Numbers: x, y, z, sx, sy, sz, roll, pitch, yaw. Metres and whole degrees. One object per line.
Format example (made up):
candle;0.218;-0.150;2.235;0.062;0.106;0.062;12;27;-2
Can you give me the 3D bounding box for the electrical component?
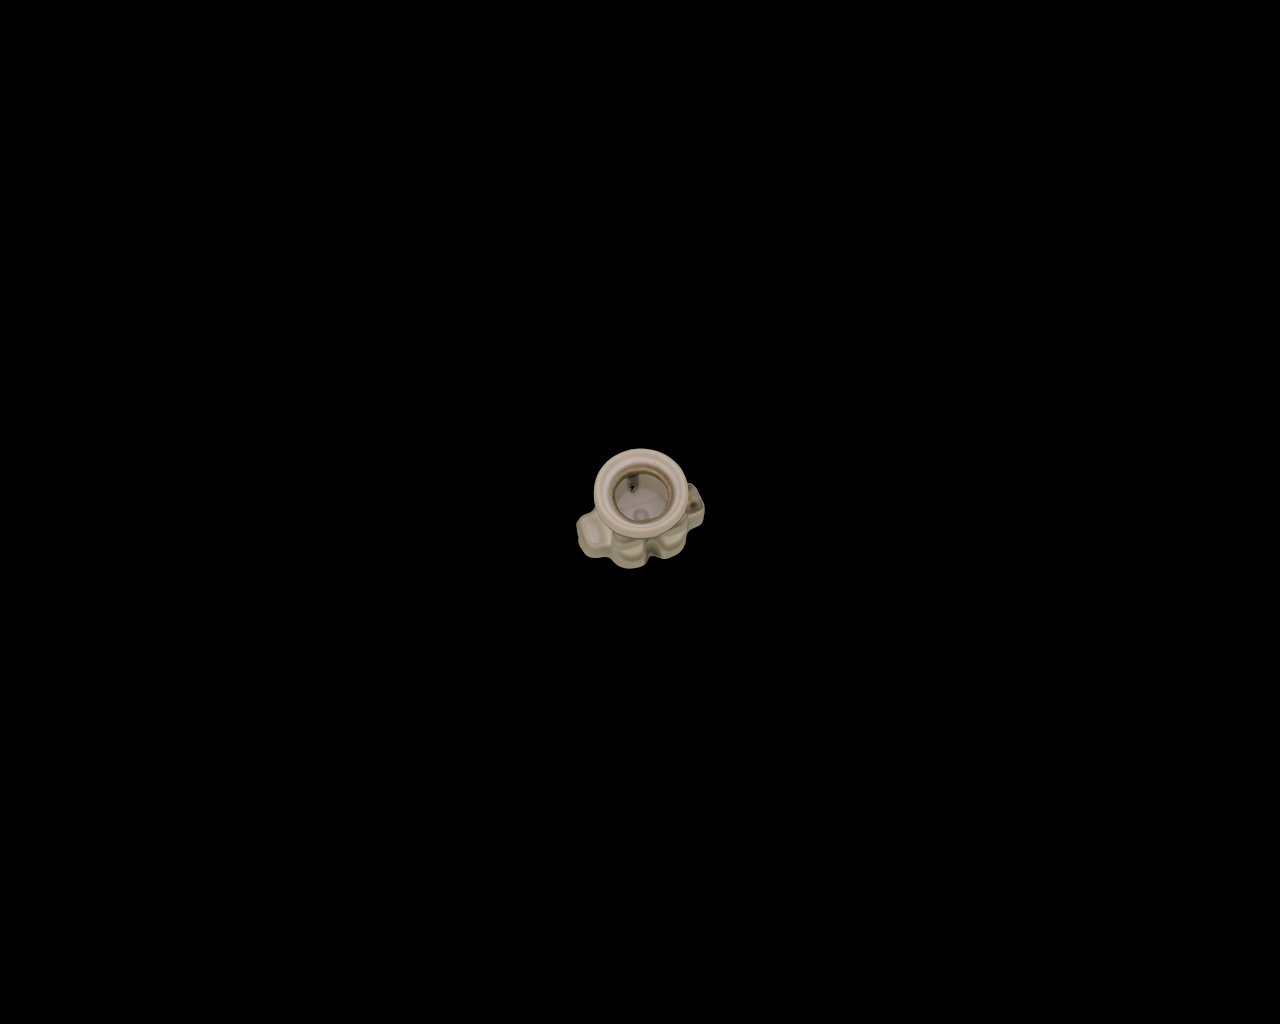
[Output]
electrical component;0.001;-0.003;0.650;0.078;0.058;0.057;-17;-22;-7
